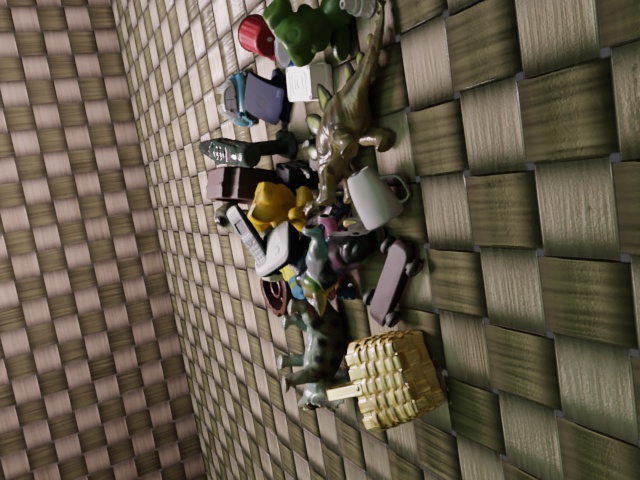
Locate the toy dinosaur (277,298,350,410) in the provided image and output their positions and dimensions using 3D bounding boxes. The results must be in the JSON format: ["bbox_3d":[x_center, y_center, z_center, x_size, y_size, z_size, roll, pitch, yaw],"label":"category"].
[{"bbox_3d":[0.000,0.252,1.326,0.131,0.192,0.404,-157,74,-71],"label":"toy dinosaur"}]

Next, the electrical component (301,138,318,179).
[{"bbox_3d":[-0.010,-0.185,1.251,0.078,0.045,0.102,43,138,49],"label":"electrical component"}]

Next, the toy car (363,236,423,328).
[{"bbox_3d":[0.145,0.086,1.070,0.089,0.053,0.202,40,132,34],"label":"toy car"}]

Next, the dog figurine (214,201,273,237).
[{"bbox_3d":[-0.155,-0.061,1.379,0.190,0.172,0.121,40,156,-5],"label":"dog figurine"}]

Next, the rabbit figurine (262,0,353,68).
[{"bbox_3d":[0.005,-0.411,1.036,0.121,0.170,0.159,59,-171,33],"label":"rabbit figurine"}]

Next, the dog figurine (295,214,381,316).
[{"bbox_3d":[0.035,0.060,1.158,0.192,0.108,0.219,10,120,20],"label":"dog figurine"}]

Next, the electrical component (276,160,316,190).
[{"bbox_3d":[-0.052,-0.158,1.311,0.119,0.075,0.047,36,133,57],"label":"electrical component"}]

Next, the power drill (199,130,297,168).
[{"bbox_3d":[-0.178,-0.238,1.374,0.232,0.207,0.085,24,116,54],"label":"power drill"}]

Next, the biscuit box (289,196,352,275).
[{"bbox_3d":[-0.003,-0.004,1.239,0.063,0.059,0.202,48,124,43],"label":"biscuit box"}]

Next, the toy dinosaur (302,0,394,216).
[{"bbox_3d":[0.050,-0.230,1.061,0.471,0.105,0.199,-60,44,39],"label":"toy dinosaur"}]

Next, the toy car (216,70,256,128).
[{"bbox_3d":[-0.244,-0.399,1.537,0.109,0.103,0.161,26,126,55],"label":"toy car"}]

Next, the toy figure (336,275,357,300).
[{"bbox_3d":[0.032,0.095,1.286,0.155,0.058,0.064,48,-179,42],"label":"toy figure"}]

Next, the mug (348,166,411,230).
[{"bbox_3d":[0.108,-0.088,1.012,0.109,0.081,0.107,-30,100,28],"label":"mug"}]

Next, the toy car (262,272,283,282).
[{"bbox_3d":[-0.127,0.015,1.481,0.056,0.073,0.201,-10,77,47],"label":"toy car"}]

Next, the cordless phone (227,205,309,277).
[{"bbox_3d":[-0.127,-0.017,1.215,0.184,0.089,0.146,54,137,-2],"label":"cordless phone"}]

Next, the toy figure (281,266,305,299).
[{"bbox_3d":[-0.049,0.088,1.408,0.089,0.082,0.180,-49,53,43],"label":"toy figure"}]

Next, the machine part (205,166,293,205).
[{"bbox_3d":[-0.188,-0.141,1.427,0.202,0.201,0.087,6,91,62],"label":"machine part"}]

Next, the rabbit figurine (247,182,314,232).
[{"bbox_3d":[-0.070,-0.076,1.282,0.162,0.173,0.122,-30,38,60],"label":"rabbit figurine"}]

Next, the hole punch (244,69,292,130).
[{"bbox_3d":[-0.129,-0.359,1.358,0.116,0.092,0.142,51,140,34],"label":"hole punch"}]

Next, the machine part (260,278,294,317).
[{"bbox_3d":[-0.117,0.136,1.581,0.180,0.056,0.179,32,128,52],"label":"machine part"}]
